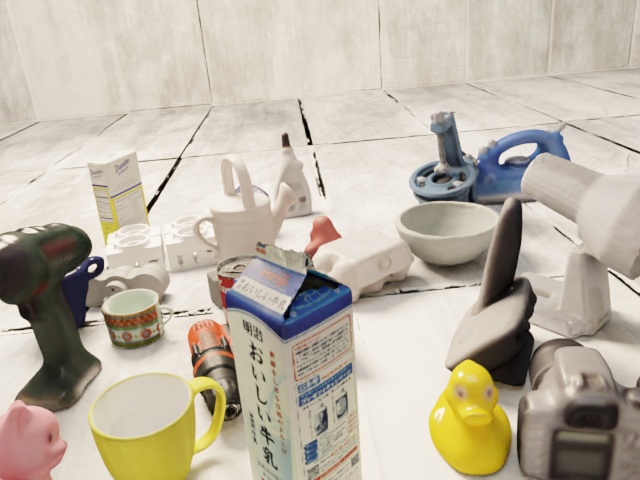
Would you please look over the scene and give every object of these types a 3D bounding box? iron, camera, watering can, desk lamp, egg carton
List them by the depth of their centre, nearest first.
[{"bbox_3d":[0.252,0.143,0.528,0.143,0.101,0.137,0,23,12],"label":"camera"},{"bbox_3d":[0.319,0.006,0.697,0.118,0.214,0.202,-23,28,-37],"label":"desk lamp"},{"bbox_3d":[0.063,0.037,0.864,0.151,0.069,0.107,-21,27,-34],"label":"egg carton"},{"bbox_3d":[-0.123,-0.048,0.943,0.100,0.194,0.173,14,29,38],"label":"watering can"},{"bbox_3d":[0.399,-0.159,1.177,0.258,0.141,0.118,-10,23,-13],"label":"iron"}]

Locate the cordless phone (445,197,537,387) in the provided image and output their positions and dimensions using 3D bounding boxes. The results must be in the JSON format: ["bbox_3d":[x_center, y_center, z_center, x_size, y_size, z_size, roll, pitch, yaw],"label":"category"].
[{"bbox_3d":[0.195,0.054,0.643,0.094,0.185,0.148,4,24,21],"label":"cordless phone"}]

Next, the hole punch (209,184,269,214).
[{"bbox_3d":[-0.153,-0.051,1.091,0.101,0.091,0.108,-20,27,-33],"label":"hole punch"}]

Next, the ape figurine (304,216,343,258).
[{"bbox_3d":[0.009,0.003,0.926,0.078,0.092,0.076,-15,24,-23],"label":"ape figurine"}]

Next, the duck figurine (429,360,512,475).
[{"bbox_3d":[0.142,0.154,0.543,0.077,0.086,0.104,-3,23,6],"label":"duck figurine"}]

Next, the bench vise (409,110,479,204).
[{"bbox_3d":[0.232,-0.143,1.066,0.121,0.220,0.208,3,24,18],"label":"bench vise"}]

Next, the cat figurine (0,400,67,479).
[{"bbox_3d":[-0.255,0.196,0.480,0.067,0.118,0.127,-5,22,1],"label":"cat figurine"}]

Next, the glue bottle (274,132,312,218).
[{"bbox_3d":[-0.061,-0.131,1.160,0.078,0.173,0.037,-8,23,-8],"label":"glue bottle"}]

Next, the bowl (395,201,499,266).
[{"bbox_3d":[0.205,-0.003,0.926,0.167,0.075,0.167,-4,22,2],"label":"bowl"}]

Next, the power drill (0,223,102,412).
[{"bbox_3d":[-0.321,0.083,0.647,0.075,0.208,0.229,-3,23,5],"label":"power drill"}]

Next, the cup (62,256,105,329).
[{"bbox_3d":[-0.357,0.078,0.816,0.091,0.095,0.118,17,31,42],"label":"cup"}]
